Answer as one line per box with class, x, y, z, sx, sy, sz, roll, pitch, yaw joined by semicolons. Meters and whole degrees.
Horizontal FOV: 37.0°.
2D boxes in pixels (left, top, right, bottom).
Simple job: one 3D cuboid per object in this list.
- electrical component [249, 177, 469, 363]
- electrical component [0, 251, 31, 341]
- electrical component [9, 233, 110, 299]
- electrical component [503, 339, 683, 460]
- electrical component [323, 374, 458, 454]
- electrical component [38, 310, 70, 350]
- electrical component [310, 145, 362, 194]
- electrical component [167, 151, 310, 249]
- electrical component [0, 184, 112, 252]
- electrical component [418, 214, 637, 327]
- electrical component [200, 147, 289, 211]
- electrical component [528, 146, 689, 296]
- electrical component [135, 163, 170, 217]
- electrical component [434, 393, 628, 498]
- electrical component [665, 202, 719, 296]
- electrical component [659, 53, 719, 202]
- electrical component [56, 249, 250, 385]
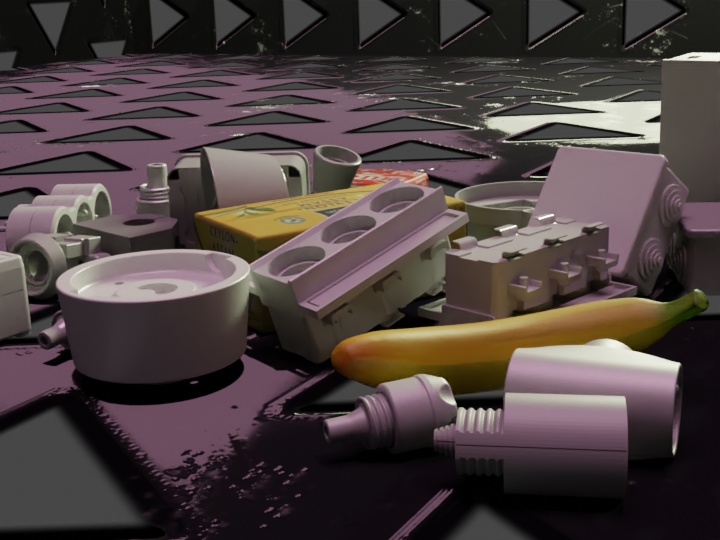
electrical component;0.000;0.000;0.658;0.121;0.063;0.079;-33;31;-29
electrical component;-0.258;0.016;0.687;0.062;0.061;0.096;10;19;36
electrical component;-0.226;-0.005;0.790;0.066;0.048;0.055;4;9;22
electrical component;0.116;0.057;0.522;0.077;0.043;0.079;4;16;21
electrical component;0.013;0.070;0.506;0.061;0.035;0.035;-10;17;-17
electrical component;-0.172;0.033;0.663;0.035;0.035;0.061;7;21;30
electrical component;-0.027;-0.075;0.980;0.044;0.065;0.044;11;27;-6
electrical component;-0.099;-0.057;0.900;0.113;0.078;0.057;-1;18;3
electrical component;-0.264;-0.036;0.892;0.074;0.052;0.138;0;16;6
electrical component;0.106;0.007;0.670;0.121;0.063;0.079;-16;21;-42
electrical component;-0.093;-0.043;0.814;0.064;0.099;0.099;-3;14;-26
electrical component;0.171;-0.034;0.750;0.100;0.099;0.048;13;-14;46
electrical component;-0.180;-0.064;0.964;0.048;0.062;0.048;-2;15;1
electrical component;0.072;0.075;0.464;0.081;0.043;0.043;1;16;9
electrical component;0.267;-0.015;0.756;0.100;0.048;0.099;0;15;6
electrical component;0.286;-0.090;0.835;0.089;0.150;0.062;9;20;35
electrical component;-0.115;0.031;0.615;0.108;0.060;0.108;-2;16;0
